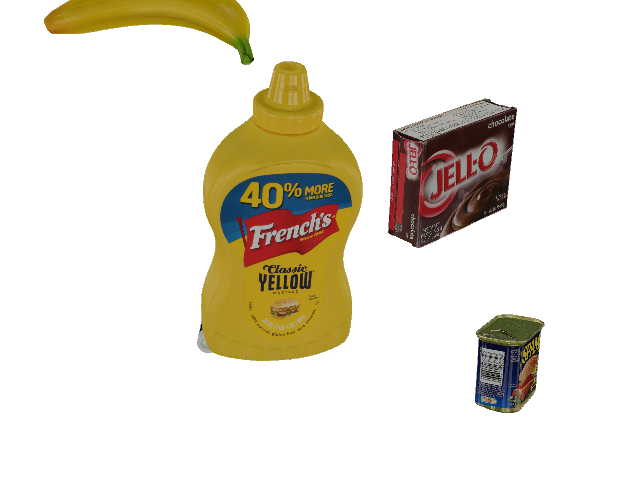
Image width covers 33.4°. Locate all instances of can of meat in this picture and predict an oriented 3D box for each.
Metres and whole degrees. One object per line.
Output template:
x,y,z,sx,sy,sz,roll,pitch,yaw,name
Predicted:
0.210,0.137,1.193,0.058,0.084,0.101,8,14,26,can of meat

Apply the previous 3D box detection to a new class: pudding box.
0.104,-0.055,0.844,0.113,0.090,0.039,-25,38,-38,pudding box

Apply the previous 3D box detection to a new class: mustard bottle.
-0.023,-0.017,0.651,0.096,0.192,0.058,-2,32,-11,mustard bottle

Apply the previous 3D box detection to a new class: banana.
-0.142,-0.197,0.928,0.198,0.037,0.069,10,47,16,banana

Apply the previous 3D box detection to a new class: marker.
-0.099,0.069,0.988,0.020,0.020,0.121,0,21,-1,marker
